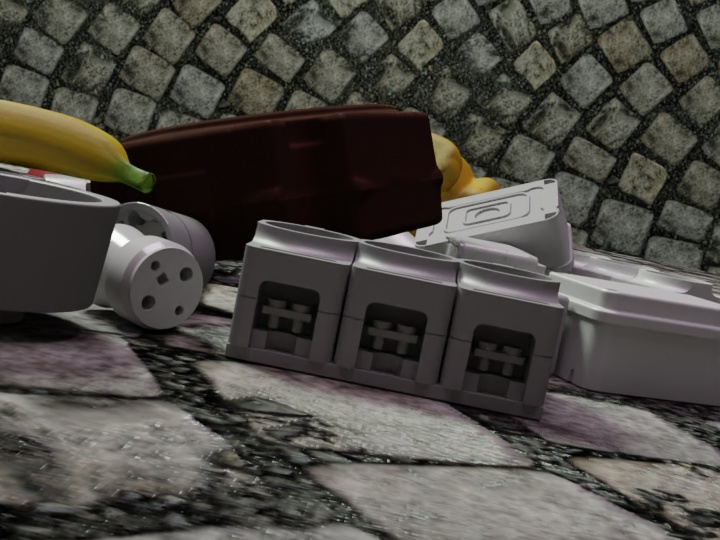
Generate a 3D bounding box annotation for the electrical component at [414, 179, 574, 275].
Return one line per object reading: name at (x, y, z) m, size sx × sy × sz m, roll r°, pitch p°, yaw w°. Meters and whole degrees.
electrical component at (0.105, -0.020, 0.828) m, size 0.113 × 0.057 × 0.078 m, roll -12°, pitch 25°, yaw 15°

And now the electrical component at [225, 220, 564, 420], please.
electrical component at (0.018, 0.020, 0.535) m, size 0.150 × 0.061 × 0.089 m, roll 11°, pitch 6°, yaw 2°

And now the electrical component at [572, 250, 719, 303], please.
electrical component at (0.201, 0.025, 0.843) m, size 0.089 × 0.061 × 0.150 m, roll 7°, pitch 7°, yaw -36°

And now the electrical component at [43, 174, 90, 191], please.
electrical component at (-0.198, -0.039, 0.749) m, size 0.047 × 0.055 × 0.055 m, roll 5°, pitch 7°, yaw -19°

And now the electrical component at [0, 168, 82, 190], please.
electrical component at (-0.230, -0.032, 0.595) m, size 0.109 × 0.056 × 0.109 m, roll 15°, pitch 7°, yaw 32°

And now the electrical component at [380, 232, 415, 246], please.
electrical component at (0.023, -0.012, 0.912) m, size 0.077 × 0.043 × 0.079 m, roll 42°, pitch -15°, yaw 24°

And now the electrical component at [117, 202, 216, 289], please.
electrical component at (-0.114, -0.008, 0.603) m, size 0.055 × 0.055 × 0.047 m, roll 14°, pitch 2°, yaw 24°

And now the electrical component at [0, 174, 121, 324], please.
electrical component at (-0.166, -0.010, 0.477) m, size 0.108 × 0.060 × 0.108 m, roll 11°, pitch 6°, yaw -1°

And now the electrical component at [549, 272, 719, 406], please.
electrical component at (0.169, 0.041, 0.651) m, size 0.113 × 0.057 × 0.078 m, roll 9°, pitch 6°, yaw -22°

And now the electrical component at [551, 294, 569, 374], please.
electrical component at (0.072, 0.028, 0.639) m, size 0.066 × 0.047 × 0.077 m, roll 8°, pitch 6°, yaw -29°

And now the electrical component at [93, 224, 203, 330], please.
electrical component at (-0.111, 0.003, 0.538) m, size 0.045 × 0.045 × 0.055 m, roll 6°, pitch 8°, yaw -42°

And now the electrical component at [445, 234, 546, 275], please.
electrical component at (0.088, 0.012, 0.752) m, size 0.061 × 0.061 × 0.096 m, roll 11°, pitch 6°, yaw -3°
